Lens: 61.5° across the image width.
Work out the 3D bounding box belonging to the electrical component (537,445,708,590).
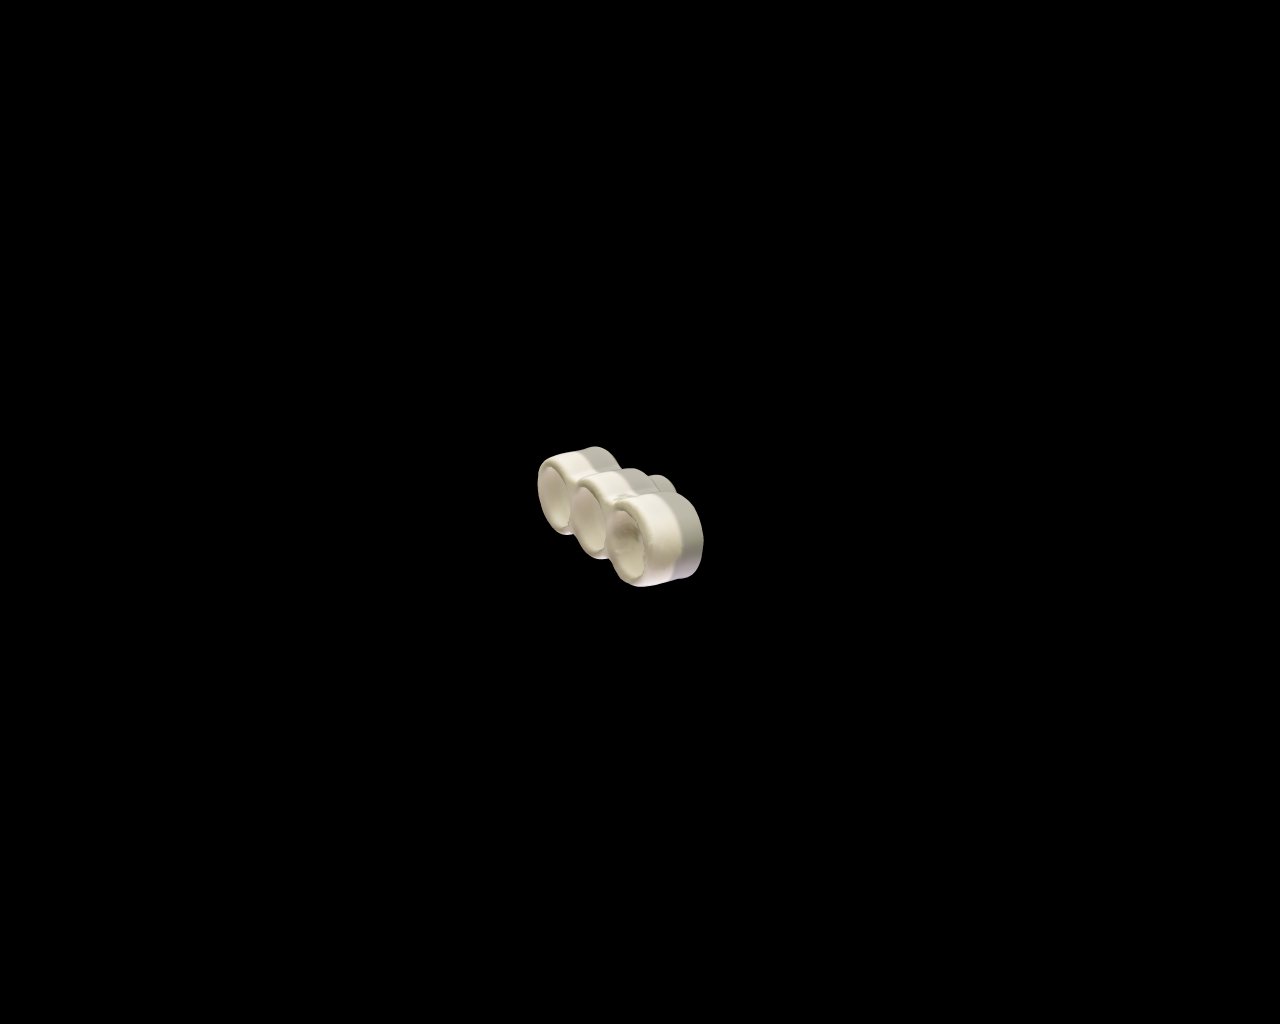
[{"bbox_3d":[0.001,-0.003,0.650,0.074,0.052,0.138,-13,26,-29],"label":"electrical component"}]
